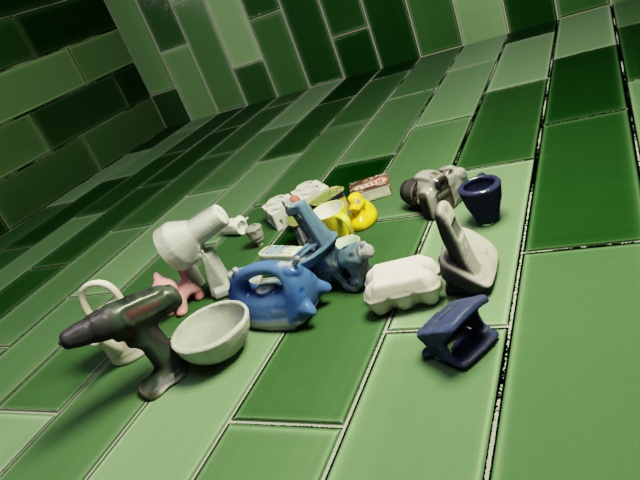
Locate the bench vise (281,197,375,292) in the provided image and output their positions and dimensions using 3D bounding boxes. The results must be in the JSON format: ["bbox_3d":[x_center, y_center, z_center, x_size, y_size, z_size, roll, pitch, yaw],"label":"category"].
[{"bbox_3d":[0.014,-0.002,1.202,0.207,0.220,0.121,-11,27,21],"label":"bench vise"}]

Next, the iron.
[{"bbox_3d":[-0.115,0.101,1.193,0.257,0.142,0.119,-6,29,30],"label":"iron"}]

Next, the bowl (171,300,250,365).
[{"bbox_3d":[-0.209,0.198,1.151,0.167,0.075,0.167,-18,25,9],"label":"bowl"}]

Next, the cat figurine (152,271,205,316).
[{"bbox_3d":[-0.353,0.119,1.376,0.067,0.118,0.128,-3,31,35],"label":"cat figurine"}]

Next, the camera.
[{"bbox_3d":[0.269,-0.130,1.399,0.143,0.101,0.136,-34,28,-26],"label":"camera"}]

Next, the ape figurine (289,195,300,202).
[{"bbox_3d":[-0.061,-0.080,1.574,0.078,0.092,0.076,-28,25,-13],"label":"ape figurine"}]

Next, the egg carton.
[{"bbox_3d":[0.157,0.085,1.092,0.150,0.069,0.107,-15,26,15],"label":"egg carton"}]

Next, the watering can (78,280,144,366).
[{"bbox_3d":[-0.455,0.175,1.254,0.101,0.194,0.172,-27,25,-11],"label":"watering can"}]

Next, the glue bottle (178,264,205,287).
[{"bbox_3d":[-0.356,0.045,1.461,0.037,0.173,0.077,-37,29,-30],"label":"glue bottle"}]

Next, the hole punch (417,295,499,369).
[{"bbox_3d":[0.212,0.137,0.916,0.109,0.091,0.100,-35,28,-27],"label":"hole punch"}]

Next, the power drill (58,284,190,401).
[{"bbox_3d":[-0.350,0.199,1.102,0.230,0.209,0.075,-38,29,-31],"label":"power drill"}]

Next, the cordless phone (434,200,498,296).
[{"bbox_3d":[0.260,-0.005,1.051,0.094,0.185,0.148,-9,28,26],"label":"cordless phone"}]

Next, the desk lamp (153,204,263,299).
[{"bbox_3d":[-0.265,0.028,1.374,0.203,0.214,0.118,-18,25,8],"label":"desk lamp"}]

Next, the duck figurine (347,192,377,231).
[{"bbox_3d":[0.100,-0.083,1.457,0.077,0.086,0.105,-8,28,27],"label":"duck figurine"}]

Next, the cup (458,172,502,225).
[{"bbox_3d":[0.357,-0.089,1.251,0.091,0.095,0.118,-10,27,23],"label":"cup"}]
